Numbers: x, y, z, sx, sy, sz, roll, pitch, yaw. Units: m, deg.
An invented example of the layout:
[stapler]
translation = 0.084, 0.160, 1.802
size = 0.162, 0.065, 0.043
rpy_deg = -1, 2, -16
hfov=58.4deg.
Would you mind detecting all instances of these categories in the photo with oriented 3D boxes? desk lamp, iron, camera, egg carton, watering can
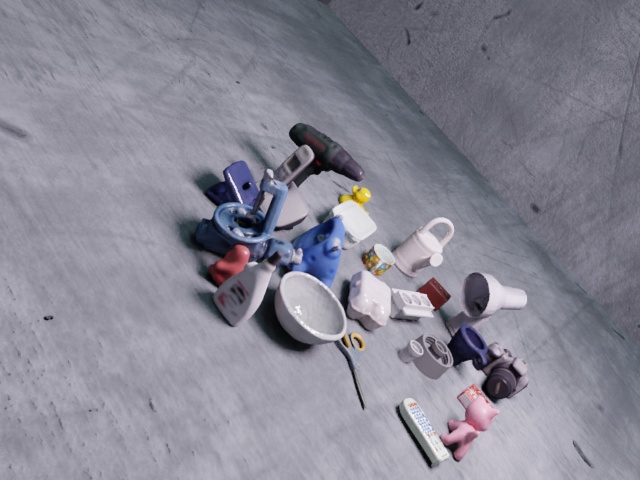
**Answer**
[desk lamp]
translation = 0.445, 0.193, 1.565
size = 0.204, 0.213, 0.117
rpy_deg = 22, 34, -35
[iron]
translation = 0.012, 0.005, 1.330
size = 0.119, 0.141, 0.258
rpy_deg = 36, 28, -14
[camera]
translation = 0.480, 0.350, 1.512
size = 0.143, 0.100, 0.137
rpy_deg = 51, 28, 14
[egg carton]
translation = 0.114, 0.139, 1.354
size = 0.107, 0.069, 0.150
rpy_deg = 36, 28, -15
[watering can]
translation = 0.308, 0.017, 1.650
size = 0.101, 0.193, 0.172
rpy_deg = 15, 38, -42

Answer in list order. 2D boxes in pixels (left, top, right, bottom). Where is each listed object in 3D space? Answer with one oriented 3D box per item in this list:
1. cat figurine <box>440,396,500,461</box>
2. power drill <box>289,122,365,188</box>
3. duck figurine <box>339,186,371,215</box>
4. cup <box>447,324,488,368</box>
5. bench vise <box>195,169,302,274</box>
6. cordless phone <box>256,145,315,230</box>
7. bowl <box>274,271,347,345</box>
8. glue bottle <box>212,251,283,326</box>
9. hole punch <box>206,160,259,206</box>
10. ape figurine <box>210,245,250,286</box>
[cat figurine]
translation = 0.331, 0.396, 1.231
size = 0.067, 0.117, 0.128
rpy_deg = 47, 27, 7
[power drill]
translation = -0.018, -0.178, 1.474
size = 0.229, 0.208, 0.076
rpy_deg = 49, 28, 11
[duck figurine]
translation = 0.116, -0.113, 1.695
size = 0.078, 0.086, 0.104
rpy_deg = -3, 52, -54
[cup]
translation = 0.369, 0.288, 1.458
size = 0.092, 0.094, 0.117
rpy_deg = 19, 36, -39
[bench vise]
translation = -0.111, -0.035, 1.135
size = 0.208, 0.219, 0.121
rpy_deg = 21, 34, -36
[cordless phone]
translation = -0.066, -0.125, 1.360
size = 0.094, 0.184, 0.147
rpy_deg = 1, 49, -53
[bowl]
translation = -0.031, 0.148, 1.142
size = 0.168, 0.074, 0.167
rpy_deg = 32, 29, -20
[glue bottle]
translation = -0.121, 0.076, 1.018
size = 0.078, 0.173, 0.037
rpy_deg = 49, 28, 11
[hole punch]
translation = -0.182, -0.116, 1.296
size = 0.101, 0.091, 0.109
rpy_deg = 43, 27, -1
[ape figurine]
translation = -0.165, 0.045, 1.090
size = 0.078, 0.092, 0.076
rpy_deg = 5, 46, -50
